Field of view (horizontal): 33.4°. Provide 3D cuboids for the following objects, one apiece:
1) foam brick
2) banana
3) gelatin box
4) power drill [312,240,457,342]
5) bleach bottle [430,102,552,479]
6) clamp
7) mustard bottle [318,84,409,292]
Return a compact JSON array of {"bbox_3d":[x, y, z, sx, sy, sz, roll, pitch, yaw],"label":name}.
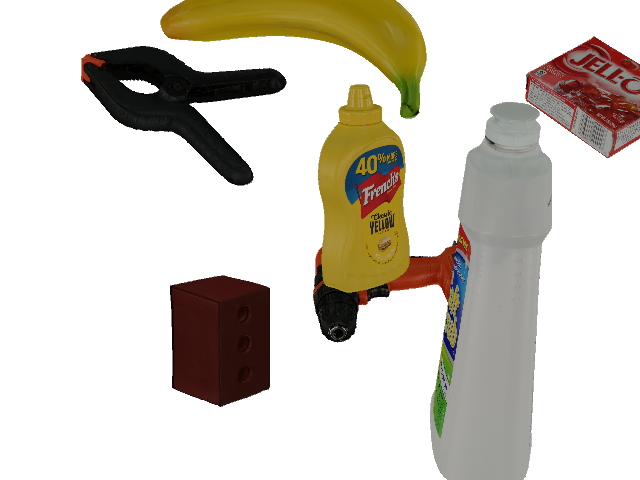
[{"bbox_3d":[-0.071,0.069,0.758,0.051,0.078,0.052,11,17,41],"label":"foam brick"},{"bbox_3d":[-0.010,-0.131,0.643,0.198,0.069,0.037,22,-31,32],"label":"banana"},{"bbox_3d":[0.209,-0.109,0.794,0.073,0.030,0.089,-29,52,-23],"label":"gelatin box"},{"bbox_3d":[0.085,0.056,1.227,0.187,0.057,0.184,-1,28,-1],"label":"power drill"},{"bbox_3d":[0.110,0.031,0.677,0.068,0.251,0.102,2,29,3],"label":"bleach bottle"},{"bbox_3d":[-0.113,-0.125,0.898,0.171,0.120,0.039,27,-39,0],"label":"clamp"},{"bbox_3d":[0.041,-0.053,1.020,0.096,0.192,0.058,-18,23,-37],"label":"mustard bottle"}]
